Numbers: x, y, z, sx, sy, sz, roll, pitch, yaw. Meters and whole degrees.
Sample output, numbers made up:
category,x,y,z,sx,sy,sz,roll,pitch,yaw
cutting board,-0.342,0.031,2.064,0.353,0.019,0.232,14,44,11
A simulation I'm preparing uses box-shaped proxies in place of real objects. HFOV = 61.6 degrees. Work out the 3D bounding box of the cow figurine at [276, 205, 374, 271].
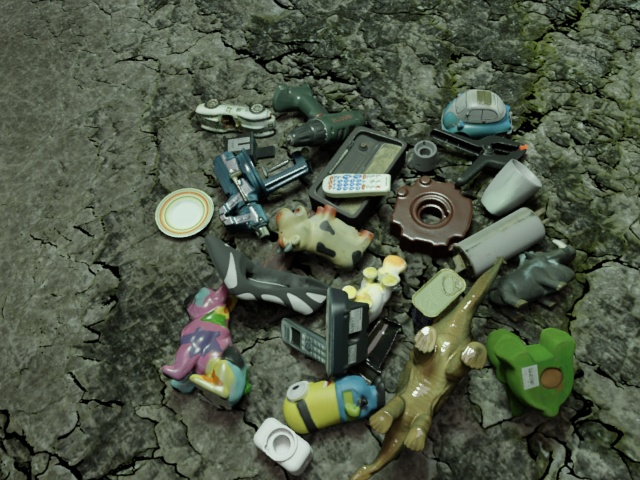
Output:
category,x,y,z,sx,sy,sz,roll,pitch,yaw
cow figurine,-0.002,-0.003,1.065,0.195,0.085,0.127,31,75,-18

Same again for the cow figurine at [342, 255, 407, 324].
category,x,y,z,sx,sy,sz,roll,pitch,yaw
cow figurine,0.109,0.103,1.029,0.068,0.098,0.167,29,49,30

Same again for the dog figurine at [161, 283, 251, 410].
category,x,y,z,sx,sy,sz,roll,pitch,yaw
dog figurine,-0.188,0.183,1.003,0.192,0.108,0.219,15,60,16

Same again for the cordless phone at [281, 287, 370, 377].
category,x,y,z,sx,sy,sz,roll,pitch,yaw
cordless phone,-0.005,0.149,0.969,0.089,0.146,0.184,-13,20,-41

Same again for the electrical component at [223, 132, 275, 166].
category,x,y,z,sx,sy,sz,roll,pitch,yaw
electrical component,-0.169,-0.212,1.268,0.119,0.047,0.075,-4,60,7

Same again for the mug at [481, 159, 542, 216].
category,x,y,z,sx,sy,sz,roll,pitch,yaw
mug,0.391,-0.101,1.107,0.107,0.109,0.081,-47,62,29

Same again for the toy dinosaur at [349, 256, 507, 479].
category,x,y,z,sx,sy,sz,roll,pitch,yaw
toy dinosaur,0.194,0.199,0.884,0.105,0.198,0.471,36,80,14

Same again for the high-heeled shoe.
category,x,y,z,sx,sy,sz,roll,pitch,yaw
high-heeled shoe,-0.094,0.059,1.014,0.145,0.248,0.086,-33,23,11

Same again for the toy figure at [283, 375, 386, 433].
category,x,y,z,sx,sy,sz,roll,pitch,yaw
toy figure,0.024,0.281,0.929,0.180,0.082,0.089,-6,64,2

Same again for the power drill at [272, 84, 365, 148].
category,x,y,z,sx,sy,sz,roll,pitch,yaw
power drill,-0.026,-0.286,1.238,0.232,0.085,0.208,-15,40,-34

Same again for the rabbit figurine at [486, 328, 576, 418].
category,x,y,z,sx,sy,sz,roll,pitch,yaw
rabbit figurine,0.348,0.211,0.905,0.121,0.170,0.159,-21,101,-4

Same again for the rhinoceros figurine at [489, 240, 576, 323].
category,x,y,z,sx,sy,sz,roll,pitch,yaw
rhinoceros figurine,0.407,0.074,1.017,0.190,0.073,0.112,-29,49,-8

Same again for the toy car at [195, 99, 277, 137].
category,x,y,z,sx,sy,sz,roll,pitch,yaw
toy car,-0.203,-0.293,1.305,0.202,0.073,0.056,10,58,13

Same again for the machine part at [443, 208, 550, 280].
category,x,y,z,sx,sy,sz,roll,pitch,yaw
machine part,0.351,0.007,1.056,0.243,0.079,0.079,-29,60,-10

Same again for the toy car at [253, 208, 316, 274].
category,x,y,z,sx,sy,sz,roll,pitch,yaw
toy car,-0.065,0.012,1.120,0.089,0.053,0.202,21,65,22

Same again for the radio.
category,x,y,z,sx,sy,sz,roll,pitch,yaw
radio,0.082,-0.137,1.176,0.131,0.073,0.229,27,66,20

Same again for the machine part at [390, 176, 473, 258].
category,x,y,z,sx,sy,sz,roll,pitch,yaw
machine part,0.231,-0.049,1.117,0.179,0.056,0.179,-3,60,5

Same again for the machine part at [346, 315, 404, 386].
category,x,y,z,sx,sy,sz,roll,pitch,yaw
machine part,0.098,0.200,0.990,0.084,0.039,0.139,33,81,28

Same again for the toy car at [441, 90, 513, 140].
category,x,y,z,sx,sy,sz,roll,pitch,yaw
toy car,0.358,-0.285,1.216,0.162,0.102,0.109,4,61,12

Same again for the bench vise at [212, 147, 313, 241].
category,x,y,z,sx,sy,sz,roll,pitch,yaw
bench vise,-0.119,-0.121,1.170,0.241,0.128,0.224,-28,63,-5
